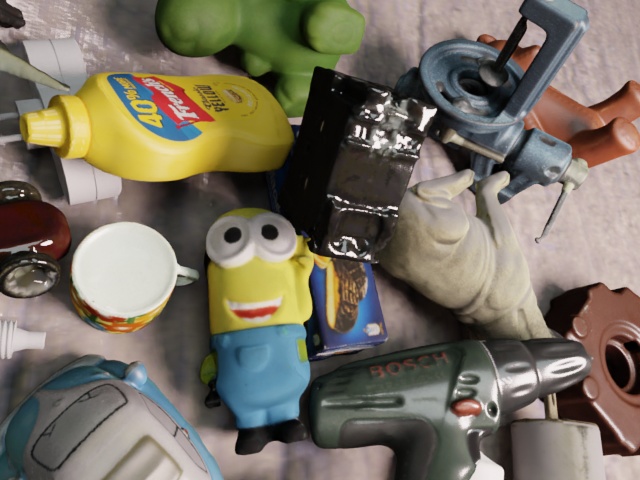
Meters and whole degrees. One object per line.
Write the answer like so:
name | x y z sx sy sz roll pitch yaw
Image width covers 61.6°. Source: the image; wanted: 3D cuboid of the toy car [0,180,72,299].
toy car | -0.267 0.016 0.341 0.202 0.053 0.089 -16 55 -28

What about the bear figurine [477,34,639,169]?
bear figurine | 0.267 -0.174 0.631 0.196 0.132 0.120 46 55 -9

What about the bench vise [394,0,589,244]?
bench vise | 0.187 -0.140 0.523 0.224 0.240 0.129 40 60 14

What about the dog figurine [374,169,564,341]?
dog figurine | 0.126 0.047 0.476 0.172 0.121 0.190 -10 75 -27

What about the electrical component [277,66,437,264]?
electrical component | 0.016 -0.060 0.390 0.058 0.134 0.114 12 107 -22

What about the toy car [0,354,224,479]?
toy car | -0.123 0.146 0.331 0.161 0.103 0.109 46 59 1

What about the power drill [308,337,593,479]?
power drill | 0.107 0.162 0.380 0.232 0.085 0.207 -3 52 2

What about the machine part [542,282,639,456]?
machine part | 0.306 0.132 0.561 0.179 0.056 0.179 10 66 -23

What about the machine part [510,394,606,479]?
machine part | 0.206 0.243 0.457 0.079 0.079 0.243 13 64 -20

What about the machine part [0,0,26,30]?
machine part | -0.304 -0.218 0.421 0.139 0.084 0.039 39 102 3

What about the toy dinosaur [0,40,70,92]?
toy dinosaur | -0.370 -0.136 0.303 0.405 0.131 0.192 -9 77 -22

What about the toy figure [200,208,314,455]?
toy figure | -0.052 0.063 0.412 0.082 0.089 0.180 -1 78 -34

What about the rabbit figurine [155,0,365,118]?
rabbit figurine | -0.065 -0.211 0.493 0.170 0.121 0.159 -1 64 -28

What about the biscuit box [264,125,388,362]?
biscuit box | -0.001 -0.001 0.471 0.063 0.059 0.202 -4 71 -25
